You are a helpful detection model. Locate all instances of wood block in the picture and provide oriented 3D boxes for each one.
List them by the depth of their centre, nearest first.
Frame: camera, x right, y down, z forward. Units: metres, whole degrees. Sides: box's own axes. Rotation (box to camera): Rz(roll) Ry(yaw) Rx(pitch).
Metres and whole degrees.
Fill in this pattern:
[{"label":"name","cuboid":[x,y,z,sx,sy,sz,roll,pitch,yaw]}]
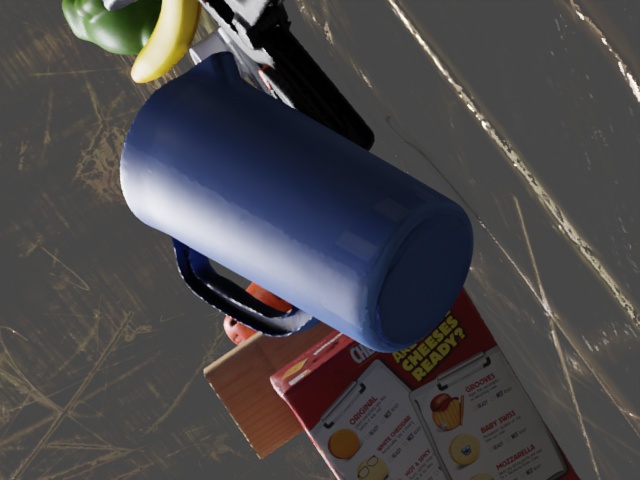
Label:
[{"label":"wood block","cuboid":[0.007,0.094,0.948,0.091,0.206,0.090,56,173,1]}]

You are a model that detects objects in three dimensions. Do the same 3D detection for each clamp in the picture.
[{"label":"clamp","cuboid":[-0.044,-0.166,0.781,0.210,0.036,0.164,46,168,39]},{"label":"clamp","cuboid":[0.009,-0.071,0.863,0.171,0.039,0.120,58,169,21]}]

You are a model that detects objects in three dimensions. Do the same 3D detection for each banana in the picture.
[{"label":"banana","cuboid":[-0.143,-0.220,0.999,0.069,0.037,0.198,20,139,8]}]

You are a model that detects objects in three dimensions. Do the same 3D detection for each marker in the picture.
[{"label":"marker","cuboid":[-0.054,-0.150,0.999,0.121,0.020,0.020,57,173,-8]}]

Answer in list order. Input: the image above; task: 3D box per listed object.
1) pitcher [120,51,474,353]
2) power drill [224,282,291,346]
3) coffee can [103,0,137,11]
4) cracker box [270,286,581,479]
[{"label":"pitcher","cuboid":[-0.019,-0.012,0.745,0.243,0.145,0.149,31,164,36]},{"label":"power drill","cuboid":[0.024,0.072,1.049,0.187,0.184,0.057,37,154,2]},{"label":"coffee can","cuboid":[-0.165,-0.270,0.848,0.140,0.102,0.103,57,173,-9]},{"label":"cracker box","cuboid":[0.086,0.153,0.858,0.213,0.164,0.072,57,171,-12]}]
